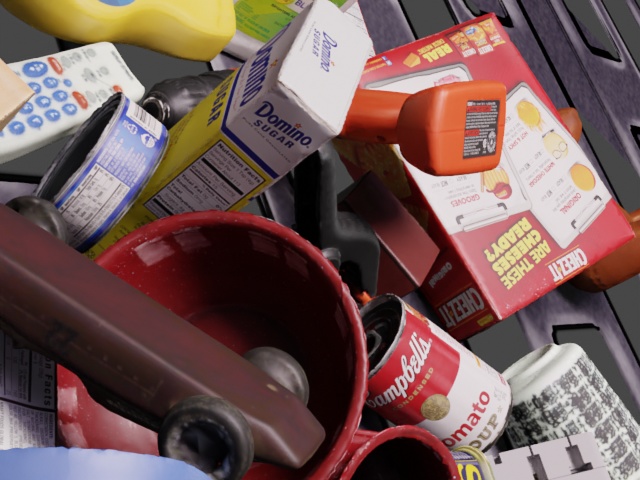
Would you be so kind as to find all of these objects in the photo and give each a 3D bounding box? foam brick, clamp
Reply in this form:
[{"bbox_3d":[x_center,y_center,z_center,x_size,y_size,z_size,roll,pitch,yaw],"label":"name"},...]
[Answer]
[{"bbox_3d":[0.034,0.003,0.731,0.078,0.051,0.052,49,36,-6],"label":"foam brick"},{"bbox_3d":[-0.004,0.001,0.635,0.039,0.120,0.171,51,16,28],"label":"clamp"}]

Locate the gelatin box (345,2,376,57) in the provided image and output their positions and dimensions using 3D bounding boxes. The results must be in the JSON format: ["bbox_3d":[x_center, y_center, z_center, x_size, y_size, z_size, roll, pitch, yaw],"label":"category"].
[{"bbox_3d":[0.006,-0.168,0.859,0.073,0.030,0.089,14,51,-43],"label":"gelatin box"}]

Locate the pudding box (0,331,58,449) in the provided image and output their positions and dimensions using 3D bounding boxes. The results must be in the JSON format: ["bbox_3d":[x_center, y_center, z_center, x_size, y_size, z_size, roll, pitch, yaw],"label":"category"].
[{"bbox_3d":[-0.170,0.066,0.464,0.113,0.039,0.090,21,45,-38],"label":"pudding box"}]

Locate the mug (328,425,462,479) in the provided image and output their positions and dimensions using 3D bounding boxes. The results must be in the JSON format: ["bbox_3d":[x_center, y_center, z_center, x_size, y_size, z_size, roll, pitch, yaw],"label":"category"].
[{"bbox_3d":[0.012,0.150,0.547,0.093,0.082,0.117,19,76,-38],"label":"mug"}]

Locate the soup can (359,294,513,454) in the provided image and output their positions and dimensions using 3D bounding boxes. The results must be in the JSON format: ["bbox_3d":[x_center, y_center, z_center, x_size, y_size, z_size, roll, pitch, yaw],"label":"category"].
[{"bbox_3d":[0.065,0.089,0.679,0.102,0.069,0.068,37,39,-22],"label":"soup can"}]

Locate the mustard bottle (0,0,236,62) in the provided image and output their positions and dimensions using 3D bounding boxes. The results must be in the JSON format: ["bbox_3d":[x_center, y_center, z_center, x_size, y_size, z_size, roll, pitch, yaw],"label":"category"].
[{"bbox_3d":[-0.144,-0.165,0.666,0.191,0.058,0.096,-2,61,-48],"label":"mustard bottle"}]

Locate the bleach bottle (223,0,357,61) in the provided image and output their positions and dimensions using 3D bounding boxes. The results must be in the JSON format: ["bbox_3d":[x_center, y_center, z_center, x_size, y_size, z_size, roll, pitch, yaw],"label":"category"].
[{"bbox_3d":[0.016,-0.220,0.723,0.102,0.251,0.068,20,47,-37],"label":"bleach bottle"}]

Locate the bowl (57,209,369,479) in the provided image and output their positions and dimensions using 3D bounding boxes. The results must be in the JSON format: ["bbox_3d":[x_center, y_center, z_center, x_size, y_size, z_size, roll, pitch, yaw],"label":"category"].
[{"bbox_3d":[-0.053,0.069,0.529,0.055,0.162,0.162,59,8,-71],"label":"bowl"}]

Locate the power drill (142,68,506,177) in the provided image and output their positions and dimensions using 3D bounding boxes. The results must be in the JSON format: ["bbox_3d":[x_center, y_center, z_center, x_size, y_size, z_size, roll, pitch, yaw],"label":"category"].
[{"bbox_3d":[0.008,-0.078,0.668,0.184,0.188,0.057,-16,113,-55],"label":"power drill"}]

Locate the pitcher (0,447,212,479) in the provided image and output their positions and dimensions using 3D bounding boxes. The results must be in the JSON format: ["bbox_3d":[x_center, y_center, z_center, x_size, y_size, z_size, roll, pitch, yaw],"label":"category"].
[{"bbox_3d":[-0.105,0.200,0.354,0.144,0.149,0.243,27,50,-45],"label":"pitcher"}]

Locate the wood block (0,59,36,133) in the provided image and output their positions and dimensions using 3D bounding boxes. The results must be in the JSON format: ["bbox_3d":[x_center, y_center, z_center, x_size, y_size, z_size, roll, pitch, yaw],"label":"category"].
[{"bbox_3d":[-0.245,-0.096,0.470,0.206,0.091,0.090,45,38,-12],"label":"wood block"}]

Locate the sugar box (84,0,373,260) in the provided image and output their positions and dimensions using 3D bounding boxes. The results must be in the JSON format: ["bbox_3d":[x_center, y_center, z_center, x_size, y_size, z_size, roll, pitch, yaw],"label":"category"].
[{"bbox_3d":[-0.053,-0.048,0.568,0.048,0.177,0.093,40,38,-17],"label":"sugar box"}]

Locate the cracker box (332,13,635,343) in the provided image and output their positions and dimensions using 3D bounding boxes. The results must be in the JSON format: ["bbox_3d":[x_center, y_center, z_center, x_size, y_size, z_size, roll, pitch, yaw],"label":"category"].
[{"bbox_3d":[0.116,-0.052,0.817,0.163,0.072,0.214,-26,82,-33],"label":"cracker box"}]

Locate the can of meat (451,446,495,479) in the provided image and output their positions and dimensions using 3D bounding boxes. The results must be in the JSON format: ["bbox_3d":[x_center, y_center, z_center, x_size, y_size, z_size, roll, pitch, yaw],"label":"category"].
[{"bbox_3d":[0.063,0.173,0.619,0.083,0.058,0.102,8,55,-41],"label":"can of meat"}]

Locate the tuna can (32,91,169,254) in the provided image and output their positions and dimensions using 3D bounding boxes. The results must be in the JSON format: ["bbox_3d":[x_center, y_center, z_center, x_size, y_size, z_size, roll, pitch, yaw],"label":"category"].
[{"bbox_3d":[-0.118,-0.035,0.564,0.033,0.086,0.086,38,39,-21],"label":"tuna can"}]
